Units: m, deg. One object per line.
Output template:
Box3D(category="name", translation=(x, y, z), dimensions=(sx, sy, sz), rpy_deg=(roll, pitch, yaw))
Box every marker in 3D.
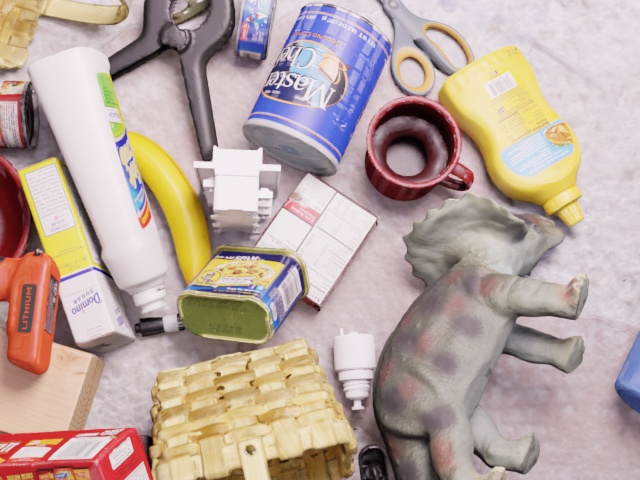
Box3D(category="marker", translation=(-0.121, 0.078, 1.048), dimensions=(0.121, 0.020, 0.020), rpy_deg=(-8, 79, -5))

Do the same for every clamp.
Box3D(category="clamp", translation=(-0.137, -0.192, 1.078), dimensions=(0.164, 0.036, 0.210), rpy_deg=(31, 94, 1))
Box3D(category="clamp", translation=(0.055, 0.262, 0.955), dimensions=(0.039, 0.171, 0.120), rpy_deg=(-3, 57, -3))

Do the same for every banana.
Box3D(category="banana", translation=(-0.159, -0.043, 1.065), dimensions=(0.070, 0.037, 0.198), rpy_deg=(-42, 80, 13))

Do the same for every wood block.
Box3D(category="wood block", translation=(-0.317, 0.124, 0.992), dimensions=(0.206, 0.090, 0.091), rpy_deg=(16, 78, 0))

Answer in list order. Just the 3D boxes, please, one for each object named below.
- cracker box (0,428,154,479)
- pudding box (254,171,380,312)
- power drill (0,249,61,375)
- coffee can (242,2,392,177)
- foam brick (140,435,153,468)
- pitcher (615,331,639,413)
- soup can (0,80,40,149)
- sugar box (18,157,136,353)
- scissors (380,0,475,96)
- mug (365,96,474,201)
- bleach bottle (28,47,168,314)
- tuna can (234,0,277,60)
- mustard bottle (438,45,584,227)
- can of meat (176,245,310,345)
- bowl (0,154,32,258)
Box3D(category="cracker box", translation=(-0.205, 0.269, 0.907), dimensions=(0.164, 0.072, 0.214), rpy_deg=(-9, 105, 26))
Box3D(category="pudding box", translation=(-0.007, 0.001, 1.061), dimensions=(0.090, 0.039, 0.113), rpy_deg=(34, 81, 3))
Box3D(category="power drill", translation=(-0.328, 0.071, 0.925), dimensions=(0.187, 0.057, 0.184), rpy_deg=(6, 78, -2))
Box3D(category="coffee can", translation=(-0.002, -0.148, 1.059), dimensions=(0.103, 0.103, 0.140), rpy_deg=(24, 77, 2))
Box3D(category="foam brick", translation=(-0.182, 0.223, 0.997), dimensions=(0.051, 0.053, 0.078), rpy_deg=(-3, 77, -4))
Box3D(category="pitcher", translation=(0.394, 0.073, 1.030), dimensions=(0.149, 0.145, 0.243), rpy_deg=(29, 81, 16))
Box3D(category="soup can", translation=(-0.335, -0.124, 1.054), dimensions=(0.102, 0.068, 0.068), rpy_deg=(0, 78, -3))
Box3D(category="sugar box", translation=(-0.231, 0.017, 1.017), dimensions=(0.048, 0.093, 0.176), rpy_deg=(-19, 79, -1))
Box3D(category="scissors", translation=(0.070, -0.228, 1.124), dimensions=(0.202, 0.016, 0.096), rpy_deg=(38, 79, 5))
Box3D(category="mug", translation=(0.099, -0.081, 1.061), dimensions=(0.117, 0.081, 0.093), rpy_deg=(25, 78, 2))
Box3D(category="bleach bottle", translation=(-0.199, -0.053, 1.015), dimensions=(0.068, 0.102, 0.251), rpy_deg=(-20, 92, 4))
Box3D(category="tuna can", translation=(-0.064, -0.227, 1.081), dimensions=(0.033, 0.086, 0.086), rpy_deg=(10, 78, -3))
Box3D(category="mustard bottle", translation=(0.208, -0.097, 1.082), dimensions=(0.096, 0.058, 0.192), rpy_deg=(-29, 81, -16))
Box3D(category="can of meat", translation=(-0.072, 0.051, 1.003), dimensions=(0.102, 0.083, 0.057), rpy_deg=(3, 121, 24))
Box3D(category="bowl", translation=(-0.356, -0.014, 1.036), dimensions=(0.162, 0.055, 0.162), rpy_deg=(1, 78, -3))
